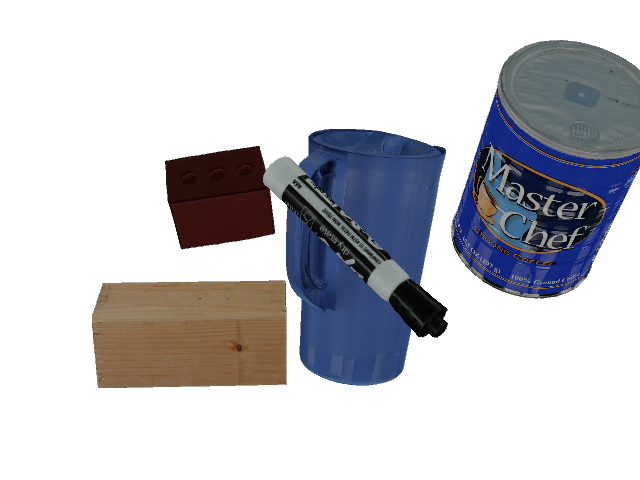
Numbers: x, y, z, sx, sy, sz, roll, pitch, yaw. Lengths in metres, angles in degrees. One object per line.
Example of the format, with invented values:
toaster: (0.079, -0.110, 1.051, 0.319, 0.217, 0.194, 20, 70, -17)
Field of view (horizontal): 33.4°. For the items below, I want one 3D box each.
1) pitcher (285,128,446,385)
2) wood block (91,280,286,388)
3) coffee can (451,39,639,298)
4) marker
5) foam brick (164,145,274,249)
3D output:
pitcher: (0.035, 0.016, 1.051, 0.149, 0.243, 0.145, 5, 16, -4)
wood block: (-0.141, 0.103, 1.183, 0.206, 0.091, 0.090, 0, 24, -2)
coffee can: (0.151, -0.045, 0.702, 0.102, 0.103, 0.140, 0, -41, -9)
marker: (0.017, 0.003, 0.519, 0.121, 0.020, 0.020, 45, 21, 24)
foam brick: (-0.078, -0.034, 0.836, 0.078, 0.051, 0.053, -10, 43, -3)
